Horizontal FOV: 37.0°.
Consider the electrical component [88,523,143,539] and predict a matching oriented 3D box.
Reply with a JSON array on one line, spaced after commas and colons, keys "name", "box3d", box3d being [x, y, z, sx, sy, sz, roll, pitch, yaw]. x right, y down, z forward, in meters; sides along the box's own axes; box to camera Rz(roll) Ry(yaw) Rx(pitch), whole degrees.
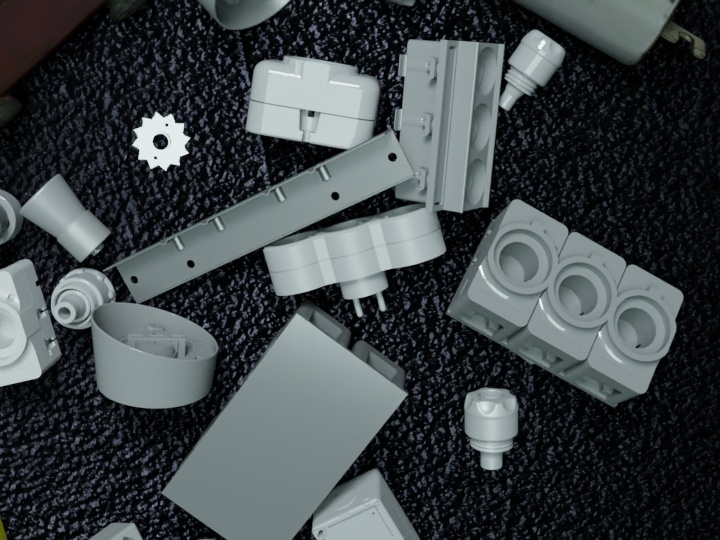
[{"name": "electrical component", "box3d": [-0.230, 0.255, 0.905, 0.076, 0.083, 0.047, -14, 104, 46]}]

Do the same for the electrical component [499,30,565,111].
[{"name": "electrical component", "box3d": [0.125, -0.148, 0.808, 0.035, 0.035, 0.061, 34, 105, -4]}]

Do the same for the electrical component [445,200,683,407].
[{"name": "electrical component", "box3d": [0.156, 0.025, 0.810, 0.150, 0.061, 0.089, 29, 69, -3]}]

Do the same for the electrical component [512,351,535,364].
[{"name": "electrical component", "box3d": [0.145, 0.061, 0.852, 0.061, 0.035, 0.035, 36, 102, -6]}]

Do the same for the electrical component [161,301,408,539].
[{"name": "electrical component", "box3d": [-0.059, 0.130, 0.868, 0.105, 0.060, 0.186, 36, 102, -4]}]

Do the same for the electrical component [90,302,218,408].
[{"name": "electrical component", "box3d": [-0.161, 0.065, 0.843, 0.099, 0.099, 0.064, 7, 109, 2]}]

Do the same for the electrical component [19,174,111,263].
[{"name": "electrical component", "box3d": [-0.231, -0.038, 0.854, 0.044, 0.044, 0.065, -42, 101, 11]}]

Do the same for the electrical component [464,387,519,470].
[{"name": "electrical component", "box3d": [0.106, 0.129, 0.865, 0.043, 0.043, 0.062, -1, 104, 4]}]

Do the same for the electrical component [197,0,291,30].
[{"name": "electrical component", "box3d": [-0.080, -0.224, 0.776, 0.064, 0.099, 0.099, 42, 102, 1]}]

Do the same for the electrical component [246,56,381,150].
[{"name": "electrical component", "box3d": [-0.034, -0.128, 0.813, 0.095, 0.053, 0.059, 10, 103, 2]}]

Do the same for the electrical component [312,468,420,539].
[{"name": "electrical component", "box3d": [0.010, 0.221, 0.886, 0.062, 0.061, 0.096, -27, 107, 9]}]

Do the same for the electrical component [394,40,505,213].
[{"name": "electrical component", "box3d": [0.064, -0.109, 0.802, 0.063, 0.079, 0.121, 12, 105, 31]}]

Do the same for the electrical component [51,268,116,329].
[{"name": "electrical component", "box3d": [-0.225, 0.027, 0.856, 0.048, 0.062, 0.048, 1, 102, 4]}]

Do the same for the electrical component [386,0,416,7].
[{"name": "electrical component", "box3d": [0.017, -0.223, 0.795, 0.062, 0.043, 0.043, 18, 103, 1]}]

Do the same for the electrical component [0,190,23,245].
[{"name": "electrical component", "box3d": [-0.296, -0.039, 0.850, 0.045, 0.055, 0.045, 1, 102, 4]}]

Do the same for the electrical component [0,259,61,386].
[{"name": "electrical component", "box3d": [-0.285, 0.044, 0.867, 0.050, 0.055, 0.089, -13, 101, 7]}]

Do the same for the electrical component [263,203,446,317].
[{"name": "electrical component", "box3d": [0.000, 0.000, 0.839, 0.138, 0.052, 0.073, -14, 101, 7]}]
